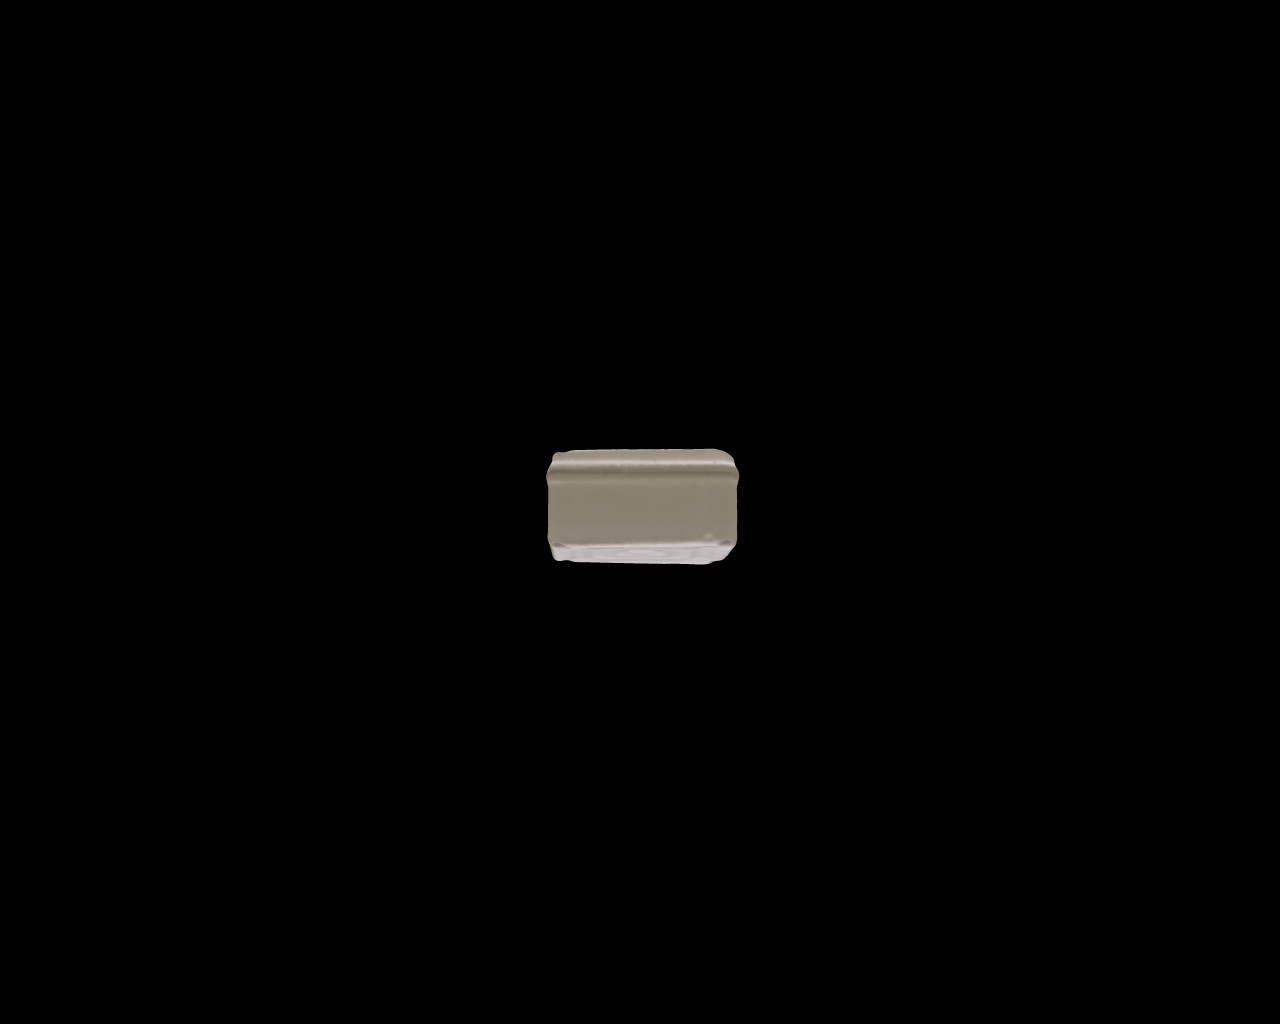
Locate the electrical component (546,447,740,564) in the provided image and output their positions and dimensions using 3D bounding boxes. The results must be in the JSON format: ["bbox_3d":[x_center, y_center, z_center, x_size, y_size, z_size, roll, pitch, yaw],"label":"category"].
[{"bbox_3d":[0.001,-0.003,0.650,0.113,0.057,0.078,0,-11,-2],"label":"electrical component"}]
